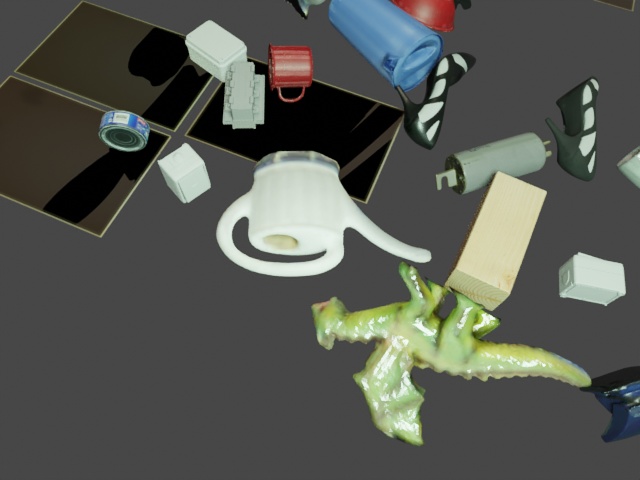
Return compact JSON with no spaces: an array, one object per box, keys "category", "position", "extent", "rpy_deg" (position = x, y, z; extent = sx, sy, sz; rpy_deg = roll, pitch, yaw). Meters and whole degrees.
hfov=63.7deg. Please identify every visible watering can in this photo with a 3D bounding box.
[{"category":"watering can","position":[0.003,-0.044,0.869],"extent":[0.348,0.102,0.229],"rpy_deg":[-1,62,-1]}]

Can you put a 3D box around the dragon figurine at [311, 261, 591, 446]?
[{"category":"dragon figurine","position":[0.168,0.188,0.778],"extent":[0.413,0.121,0.244],"rpy_deg":[32,83,16]}]

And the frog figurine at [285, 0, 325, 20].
[{"category":"frog figurine","position":[-0.009,-0.593,1.156],"extent":[0.160,0.120,0.139],"rpy_deg":[-39,51,-8]}]
